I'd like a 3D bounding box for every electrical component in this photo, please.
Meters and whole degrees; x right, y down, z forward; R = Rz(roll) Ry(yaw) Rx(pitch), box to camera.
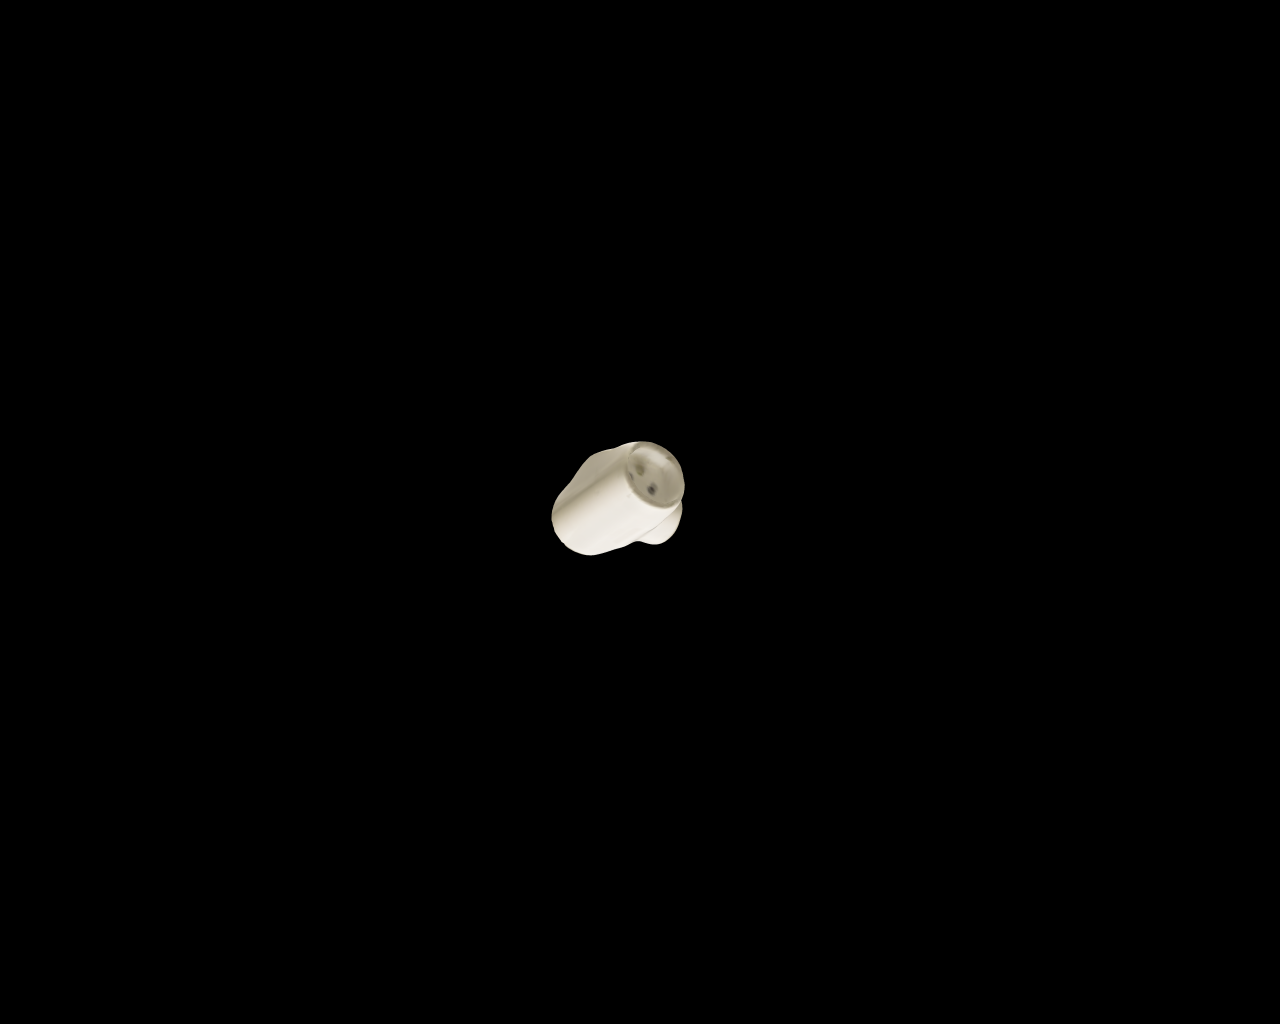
[{"bbox_3d":[0.001,-0.003,0.650,0.079,0.043,0.077,19,-34,-31],"label":"electrical component"}]
